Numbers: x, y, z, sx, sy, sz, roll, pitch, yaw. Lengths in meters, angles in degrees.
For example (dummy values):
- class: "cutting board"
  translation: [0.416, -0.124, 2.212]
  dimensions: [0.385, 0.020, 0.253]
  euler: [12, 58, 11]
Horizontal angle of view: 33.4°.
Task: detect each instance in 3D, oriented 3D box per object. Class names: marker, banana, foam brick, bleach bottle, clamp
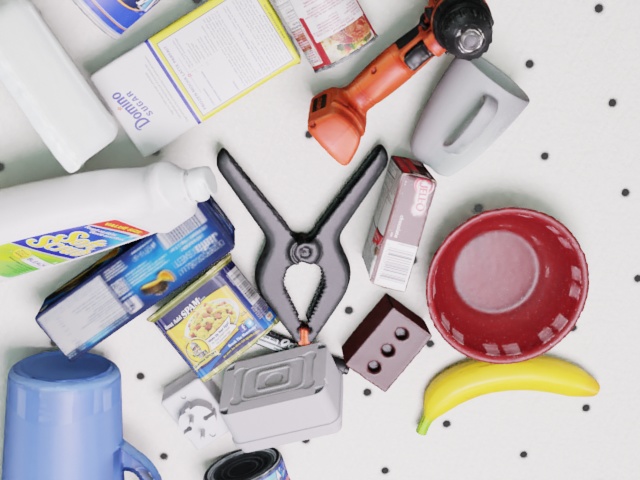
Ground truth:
- class: "marker"
  translation: [-0.026, 0.112, 1.087]
  dimensions: [0.121, 0.020, 0.020]
  euler: [22, 103, -9]
- class: "banana"
  translation: [0.190, 0.149, 1.105]
  dimensions: [0.198, 0.037, 0.069]
  euler: [-12, 124, 1]
- class: "foam brick"
  translation: [0.066, 0.103, 1.073]
  dimensions: [0.053, 0.051, 0.078]
  euler: [36, 100, -12]
- class: "bleach bottle"
  translation: [-0.216, -0.025, 0.967]
  dimensions: [0.251, 0.102, 0.068]
  euler: [-15, 64, 16]
- class: "clamp"
  translation: [-0.007, 0.001, 1.048]
  dimensions: [0.164, 0.036, 0.210]
  euler: [-8, 108, -2]

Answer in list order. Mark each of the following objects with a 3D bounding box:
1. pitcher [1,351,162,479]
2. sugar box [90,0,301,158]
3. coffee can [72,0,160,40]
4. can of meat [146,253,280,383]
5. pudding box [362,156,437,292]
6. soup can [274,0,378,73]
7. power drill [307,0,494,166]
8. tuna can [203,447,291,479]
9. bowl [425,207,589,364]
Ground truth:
- class: "pitcher"
  translation: [-0.243, 0.240, 1.055]
  dimensions: [0.148, 0.145, 0.243]
  euler: [-6, 106, -38]
- class: "sugar box"
  translation: [-0.114, -0.162, 0.993]
  dimensions: [0.176, 0.048, 0.093]
  euler: [-30, 105, 8]
- class: "coffee can"
  translation: [-0.160, -0.260, 0.933]
  dimensions: [0.140, 0.103, 0.102]
  euler: [-39, 104, 7]
- class: "can of meat"
  translation: [-0.102, 0.077, 1.040]
  dimensions: [0.102, 0.057, 0.084]
  euler: [-38, 93, 15]
- class: "pudding box"
  translation: [0.075, -0.018, 1.021]
  dimensions: [0.039, 0.090, 0.113]
  euler: [16, 104, -6]
- class: "soup can"
  translation: [-0.001, -0.213, 0.974]
  dimensions: [0.068, 0.068, 0.102]
  euler: [-30, 104, 4]
- class: "power drill"
  translation: [0.074, -0.150, 0.947]
  dimensions: [0.188, 0.184, 0.057]
  euler: [-39, 104, 17]
- class: "tuna can"
  translation: [-0.075, 0.244, 1.086]
  dimensions: [0.086, 0.086, 0.034]
  euler: [-16, 104, 1]
- class: "bowl"
  translation: [0.181, 0.039, 1.062]
  dimensions: [0.162, 0.055, 0.162]
  euler: [-1, 105, -3]
